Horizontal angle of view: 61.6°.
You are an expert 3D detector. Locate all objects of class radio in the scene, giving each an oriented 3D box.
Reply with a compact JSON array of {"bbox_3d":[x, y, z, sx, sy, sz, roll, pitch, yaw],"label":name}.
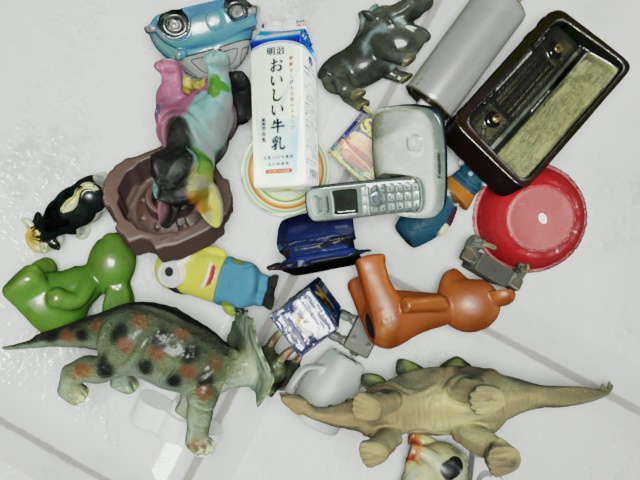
[{"bbox_3d":[0.280,-0.182,0.714,0.131,0.073,0.229,42,81,2],"label":"radio"}]

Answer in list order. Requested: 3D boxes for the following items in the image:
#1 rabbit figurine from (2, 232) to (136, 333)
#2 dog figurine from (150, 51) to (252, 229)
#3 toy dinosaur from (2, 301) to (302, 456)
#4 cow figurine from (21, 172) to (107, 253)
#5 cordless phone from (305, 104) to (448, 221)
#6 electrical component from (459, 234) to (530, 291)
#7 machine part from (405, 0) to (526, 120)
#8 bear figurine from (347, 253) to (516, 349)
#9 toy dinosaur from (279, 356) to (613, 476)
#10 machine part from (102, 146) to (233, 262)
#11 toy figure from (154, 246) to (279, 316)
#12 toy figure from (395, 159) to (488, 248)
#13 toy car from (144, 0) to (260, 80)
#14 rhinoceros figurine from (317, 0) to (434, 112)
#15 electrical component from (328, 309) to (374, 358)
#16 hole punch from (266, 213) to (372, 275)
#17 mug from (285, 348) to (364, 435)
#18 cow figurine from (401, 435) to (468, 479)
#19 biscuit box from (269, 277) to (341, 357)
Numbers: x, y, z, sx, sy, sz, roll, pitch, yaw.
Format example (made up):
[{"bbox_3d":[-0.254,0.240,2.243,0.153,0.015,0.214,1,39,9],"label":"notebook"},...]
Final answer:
[{"bbox_3d":[-0.339,0.067,0.787,0.170,0.121,0.159,-38,93,-9],"label":"rabbit figurine"},{"bbox_3d":[-0.158,-0.121,0.711,0.109,0.191,0.219,1,86,11],"label":"dog figurine"},{"bbox_3d":[-0.212,0.150,0.726,0.405,0.131,0.192,22,96,-9],"label":"toy dinosaur"},{"bbox_3d":[-0.376,-0.031,0.791,0.167,0.098,0.068,-36,96,6],"label":"cow figurine"},{"bbox_3d":[0.067,-0.095,0.692,0.184,0.089,0.146,-8,113,-1],"label":"cordless phone"},{"bbox_3d":[0.242,0.035,0.749,0.102,0.078,0.045,30,91,3],"label":"electrical component"},{"bbox_3d":[0.198,-0.256,0.738,0.079,0.079,0.243,37,97,2],"label":"machine part"},{"bbox_3d":[0.152,0.076,0.744,0.196,0.120,0.132,-16,67,-9],"label":"bear figurine"},{"bbox_3d":[0.183,0.210,0.702,0.472,0.198,0.105,3,94,-1],"label":"toy dinosaur"},{"bbox_3d":[-0.211,-0.054,0.758,0.179,0.056,0.179,1,60,-2],"label":"machine part"},{"bbox_3d":[-0.152,0.059,0.784,0.180,0.089,0.082,16,53,-5],"label":"toy figure"},{"bbox_3d":[0.175,-0.055,0.761,0.154,0.058,0.064,-41,99,1],"label":"toy figure"},{"bbox_3d":[-0.158,-0.282,0.764,0.162,0.109,0.102,-14,115,-5],"label":"toy car"},{"bbox_3d":[0.084,-0.270,0.754,0.190,0.073,0.112,-40,79,8],"label":"rhinoceros figurine"},{"bbox_3d":[0.064,0.143,0.799,0.094,0.021,0.063,25,95,2],"label":"electrical component"},{"bbox_3d":[-0.002,-0.002,0.755,0.142,0.115,0.092,-8,84,5],"label":"hole punch"},{"bbox_3d":[0.006,0.208,0.775,0.109,0.081,0.107,34,86,-26],"label":"mug"},{"bbox_3d":[0.162,0.388,0.776,0.127,0.085,0.194,17,94,10],"label":"cow figurine"},{"bbox_3d":[-0.012,0.095,0.712,0.059,0.202,0.063,-37,88,2],"label":"biscuit box"}]
